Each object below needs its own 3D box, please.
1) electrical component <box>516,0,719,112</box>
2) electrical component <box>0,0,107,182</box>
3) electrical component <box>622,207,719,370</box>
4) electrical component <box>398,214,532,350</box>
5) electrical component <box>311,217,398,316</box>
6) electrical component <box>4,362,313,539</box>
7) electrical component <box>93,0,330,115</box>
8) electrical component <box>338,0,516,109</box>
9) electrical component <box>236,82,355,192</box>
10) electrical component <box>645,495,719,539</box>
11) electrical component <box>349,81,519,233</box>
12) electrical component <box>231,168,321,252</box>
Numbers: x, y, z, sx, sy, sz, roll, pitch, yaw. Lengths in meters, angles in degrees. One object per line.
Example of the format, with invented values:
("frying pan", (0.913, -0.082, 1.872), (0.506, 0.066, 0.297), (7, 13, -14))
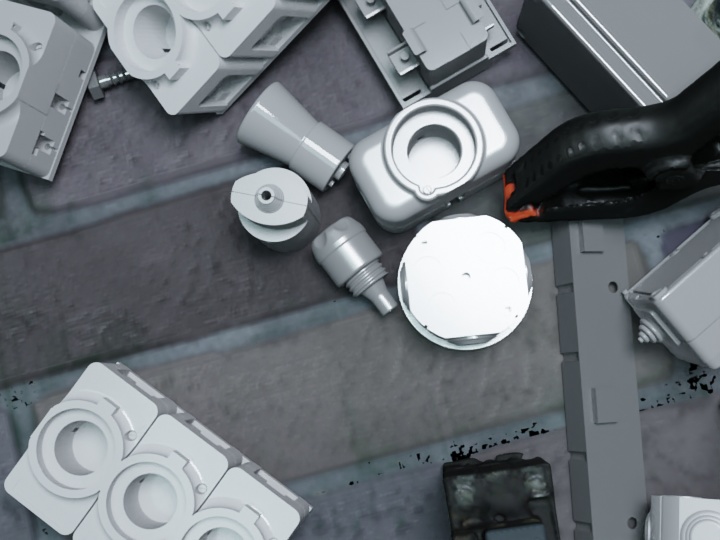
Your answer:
("electrical component", (0.150, -0.132, 0.625), (0.057, 0.078, 0.113), (-40, 83, -4))
("electrical component", (-0.215, -0.162, 0.653), (0.105, 0.060, 0.186), (17, 85, 17))
("electrical component", (0.201, 0.016, 0.611), (0.096, 0.062, 0.061), (-41, 93, -1))
("electrical component", (0.062, 0.006, 0.630), (0.080, 0.051, 0.080), (0, 84, 4))
("electrical component", (0.000, 0.000, 0.644), (0.035, 0.035, 0.061), (-37, 85, 0))
("electrical component", (-0.116, 0.132, 0.624), (0.150, 0.061, 0.089), (35, 87, 7))
("electrical component", (-0.076, -0.170, 0.620), (0.150, 0.062, 0.089), (-41, 80, 28))
("electrical component", (0.029, -0.170, 0.645), (0.079, 0.063, 0.121), (-30, 83, 0))
("electrical component", (-0.036, -0.078, 0.652), (0.065, 0.044, 0.044), (35, 87, 2))
("electrical component", (0.196, 0.152, 0.591), (0.080, 0.080, 0.051), (3, 79, 4))
("electrical component", (0.044, -0.067, 0.635), (0.095, 0.059, 0.053), (-29, 83, 1))
("electrical component", (-0.048, -0.037, 0.627), (0.043, 0.081, 0.043), (0, 84, 4))
